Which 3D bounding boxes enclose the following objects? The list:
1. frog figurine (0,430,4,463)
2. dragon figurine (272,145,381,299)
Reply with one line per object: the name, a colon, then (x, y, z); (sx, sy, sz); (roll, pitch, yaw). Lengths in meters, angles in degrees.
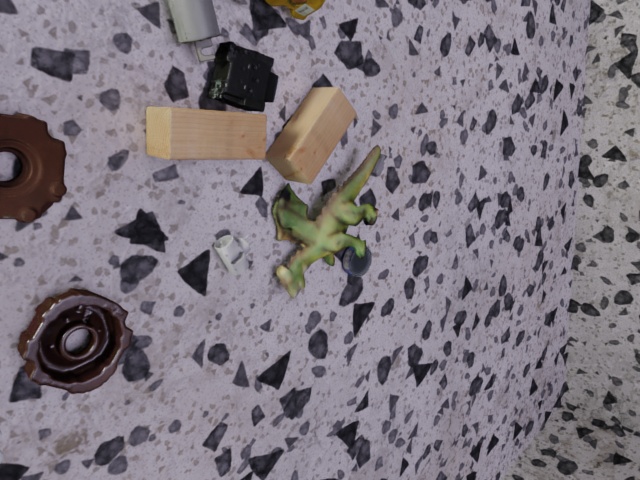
frog figurine: (-0.528, 0.290, 0.723); (0.139, 0.160, 0.120); (-39, 124, -31)
dragon figurine: (0.004, -0.061, 1.213); (0.241, 0.122, 0.411); (17, 86, -38)
